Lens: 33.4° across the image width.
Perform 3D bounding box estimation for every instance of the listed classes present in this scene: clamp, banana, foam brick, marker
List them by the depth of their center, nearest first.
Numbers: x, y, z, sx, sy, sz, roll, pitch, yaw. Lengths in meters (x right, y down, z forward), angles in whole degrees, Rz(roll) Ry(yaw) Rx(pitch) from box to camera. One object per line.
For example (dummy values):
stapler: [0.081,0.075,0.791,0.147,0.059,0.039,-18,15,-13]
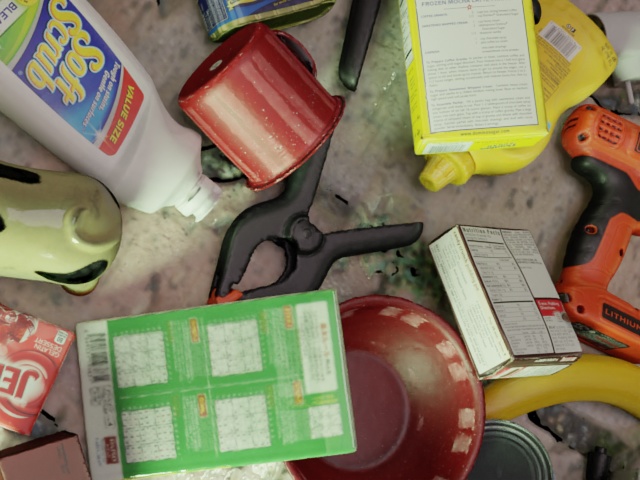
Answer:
foam brick: [-0.172,0.166,0.679,0.052,0.051,0.078,-15,88,-23]
clamp: [-0.005,0.001,0.775,0.120,0.039,0.171,41,74,-4]
clamp: [0.071,-0.230,0.824,0.164,0.036,0.210,-14,81,-6]
marker: [0.210,0.222,0.834,0.020,0.020,0.121,17,77,-18]
banana: [0.206,0.123,0.837,0.197,0.037,0.069,11,77,-19]

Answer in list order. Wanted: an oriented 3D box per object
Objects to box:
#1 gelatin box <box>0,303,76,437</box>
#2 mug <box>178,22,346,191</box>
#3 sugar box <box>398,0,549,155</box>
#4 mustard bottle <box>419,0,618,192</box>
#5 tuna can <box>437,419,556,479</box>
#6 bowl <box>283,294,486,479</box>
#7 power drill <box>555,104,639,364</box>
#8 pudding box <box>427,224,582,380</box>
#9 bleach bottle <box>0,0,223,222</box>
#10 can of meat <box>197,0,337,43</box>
gelatin box: [-0.214,0.077,0.688,0.089,0.030,0.073,26,74,-15]
mug: [-0.038,-0.103,0.744,0.081,0.093,0.117,46,51,-21]
sugar box: [0.107,-0.155,0.777,0.093,0.048,0.176,-4,80,-5]
mustard bottle: [0.143,-0.107,0.835,0.096,0.058,0.191,43,70,1]
tuna can: [0.128,0.176,0.777,0.086,0.033,0.086,-8,61,15]
bowl: [0.035,0.121,0.762,0.162,0.055,0.162,3,81,-20]
power drill: [0.262,0.002,0.868,0.184,0.057,0.187,23,72,-13]
pudding box: [0.137,0.045,0.790,0.089,0.039,0.113,3,57,-42]
bleach bottle: [-0.163,-0.110,0.719,0.250,0.068,0.102,42,67,-14]
can of meat: [-0.046,-0.197,0.779,0.102,0.058,0.084,-19,91,-22]
